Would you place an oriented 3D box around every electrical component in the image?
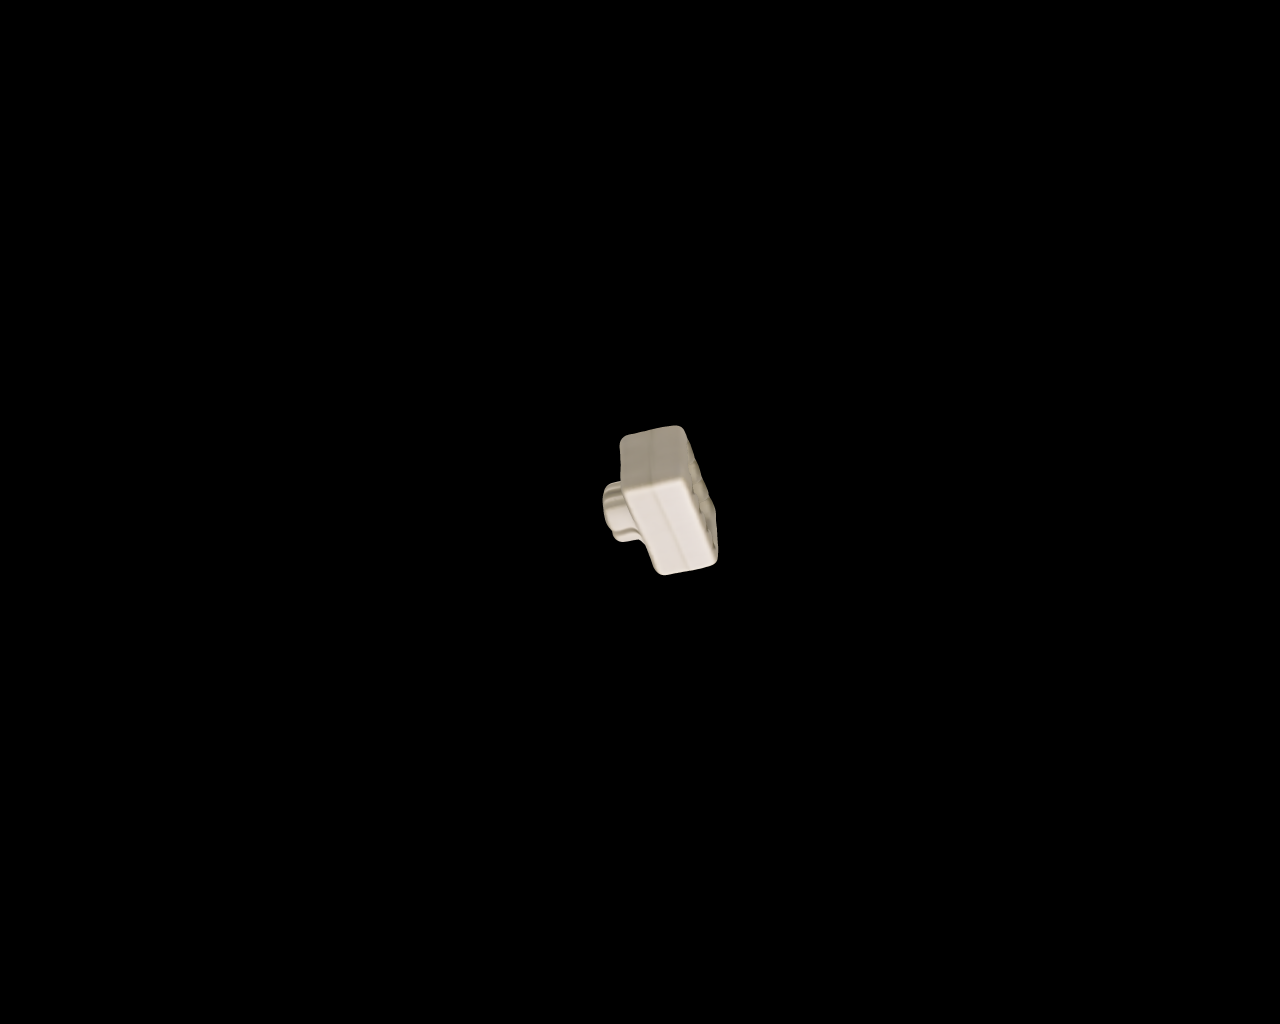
[{"bbox_3d":[0.001,-0.003,0.650,0.076,0.047,0.083,-11,-43,12],"label":"electrical component"}]
